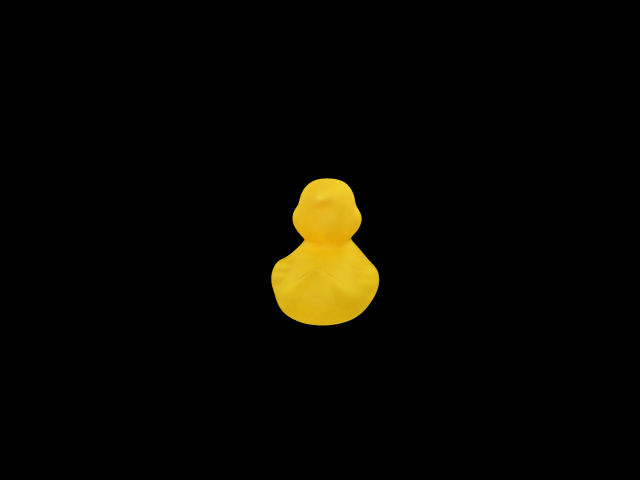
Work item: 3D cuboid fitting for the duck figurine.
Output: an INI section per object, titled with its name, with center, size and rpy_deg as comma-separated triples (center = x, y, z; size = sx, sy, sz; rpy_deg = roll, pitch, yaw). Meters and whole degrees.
[duck figurine]
center = 0.004, 0.001, 0.400
size = 0.077, 0.086, 0.104
rpy_deg = 3, 26, 7
